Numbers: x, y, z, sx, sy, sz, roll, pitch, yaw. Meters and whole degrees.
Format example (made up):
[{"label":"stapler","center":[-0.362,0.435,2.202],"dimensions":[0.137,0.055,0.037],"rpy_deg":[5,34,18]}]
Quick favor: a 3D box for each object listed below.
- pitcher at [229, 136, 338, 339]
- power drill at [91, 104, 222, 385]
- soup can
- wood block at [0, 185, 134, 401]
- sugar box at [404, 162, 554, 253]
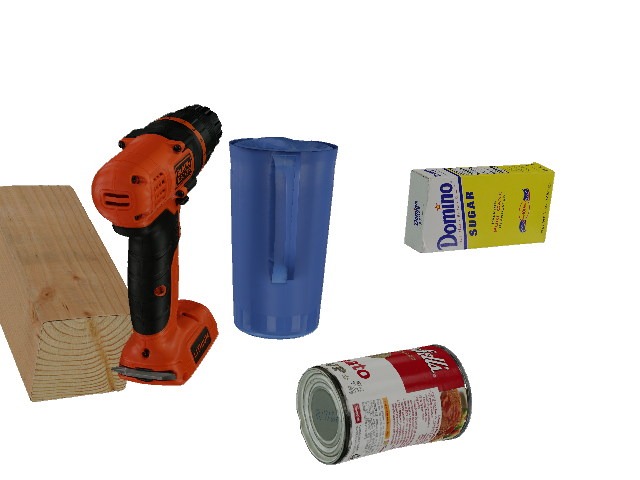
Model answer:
[{"label":"pitcher","center":[-0.050,-0.004,1.314],"dimensions":[0.145,0.243,0.148],"rpy_deg":[12,15,39]},{"label":"power drill","center":[-0.115,0.001,0.812],"dimensions":[0.057,0.188,0.184],"rpy_deg":[4,23,14]},{"label":"soup can","center":[0.043,0.112,0.731],"dimensions":[0.102,0.068,0.069],"rpy_deg":[-6,3,-30]},{"label":"wood block","center":[-0.247,0.042,0.986],"dimensions":[0.090,0.091,0.206],"rpy_deg":[-3,37,-32]},{"label":"sugar box","center":[0.187,-0.039,1.254],"dimensions":[0.176,0.093,0.048],"rpy_deg":[-6,21,-26]}]
